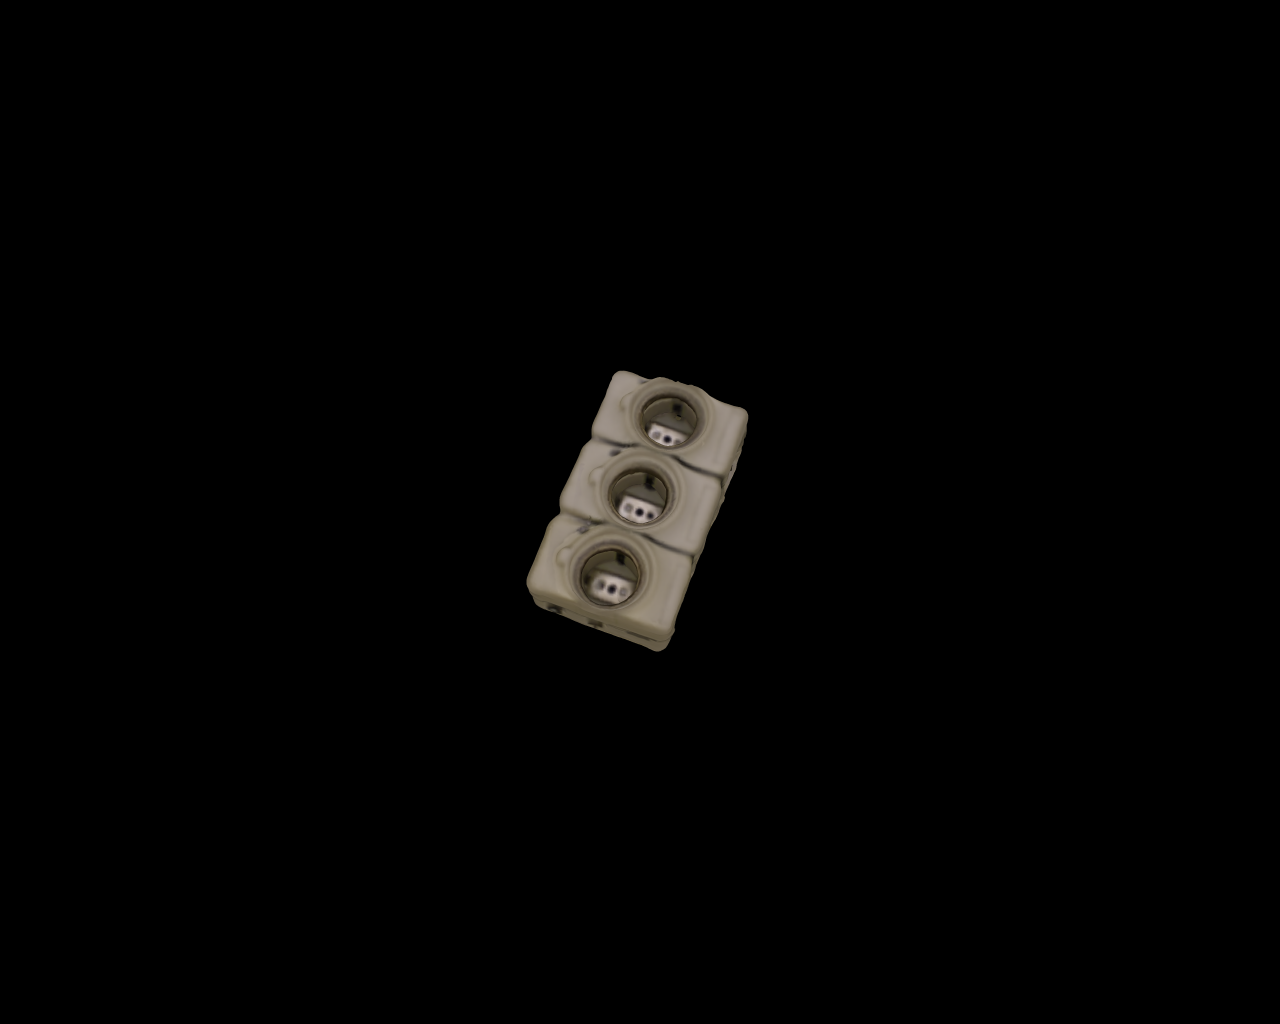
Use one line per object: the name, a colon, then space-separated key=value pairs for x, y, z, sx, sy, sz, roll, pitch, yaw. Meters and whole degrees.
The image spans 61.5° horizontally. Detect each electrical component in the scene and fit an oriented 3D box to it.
electrical component: x=0.001 y=-0.003 z=0.650 sx=0.089 sy=0.150 sz=0.061 roll=19 pitch=-19 yaw=7
